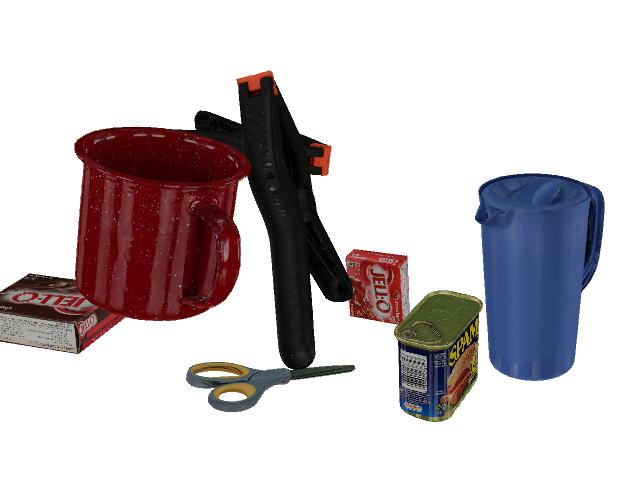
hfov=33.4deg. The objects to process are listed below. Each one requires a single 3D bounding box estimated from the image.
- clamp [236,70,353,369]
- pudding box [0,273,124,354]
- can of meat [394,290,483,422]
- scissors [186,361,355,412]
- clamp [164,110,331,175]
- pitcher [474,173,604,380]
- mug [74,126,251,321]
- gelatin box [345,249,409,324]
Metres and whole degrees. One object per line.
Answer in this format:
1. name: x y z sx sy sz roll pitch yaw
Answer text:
1. clamp: -0.020 -0.022 0.806 0.036 0.210 0.164 -12 5 15
2. pudding box: -0.257 0.069 1.023 0.114 0.039 0.090 4 20 19
3. can of meat: 0.111 0.108 0.996 0.058 0.084 0.101 11 29 27
4. scissors: -0.048 0.162 1.190 0.201 0.016 0.096 4 24 -14
5. clamp: -0.077 -0.087 0.980 0.172 0.039 0.120 13 26 28
6. pitcher: 0.273 0.043 1.326 0.149 0.243 0.145 2 23 15
7. mug: -0.081 -0.004 0.570 0.093 0.081 0.117 -11 30 -42
8. gelatin box: 0.072 0.058 1.335 0.073 0.089 0.030 9 31 24
